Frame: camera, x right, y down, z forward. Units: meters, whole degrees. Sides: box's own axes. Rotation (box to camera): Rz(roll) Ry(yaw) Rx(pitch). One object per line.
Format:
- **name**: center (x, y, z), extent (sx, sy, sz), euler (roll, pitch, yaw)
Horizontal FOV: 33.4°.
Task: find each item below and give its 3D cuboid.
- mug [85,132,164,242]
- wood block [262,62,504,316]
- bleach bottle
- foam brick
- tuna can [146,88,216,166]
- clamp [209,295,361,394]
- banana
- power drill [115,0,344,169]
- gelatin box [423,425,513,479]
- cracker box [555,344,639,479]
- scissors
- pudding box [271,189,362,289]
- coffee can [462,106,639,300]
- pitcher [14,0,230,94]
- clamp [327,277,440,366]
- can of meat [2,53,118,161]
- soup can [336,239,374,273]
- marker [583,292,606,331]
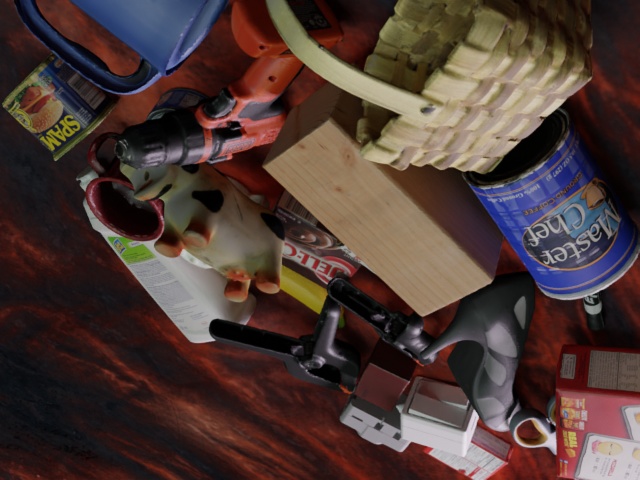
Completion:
- **mug**: center (-0.200, -0.067, 1.146), extent (0.093, 0.081, 0.117), euler (-22, 121, 44)
- **wood block**: center (0.061, -0.040, 0.941), extent (0.206, 0.090, 0.090), euler (43, 132, -18)
- **bleach bottle**: center (-0.187, 0.011, 1.244), extent (0.103, 0.068, 0.250), euler (-16, 123, 40)
- **foam brick**: center (0.079, 0.155, 1.255), extent (0.053, 0.051, 0.078), euler (26, 142, 3)
- **tuna can**: center (-0.135, -0.112, 1.095), extent (0.086, 0.033, 0.086), euler (17, 140, 14)
- **clamp**: center (-0.005, 0.126, 1.245), extent (0.165, 0.036, 0.209), euler (-17, 143, 31)
- **banana**: center (-0.047, 0.042, 1.214), extent (0.197, 0.037, 0.070), euler (32, 141, -6)
- **power drill**: center (-0.077, -0.135, 0.937), extent (0.057, 0.184, 0.188), euler (58, 138, 13)
- **gelatin box**: center (0.184, 0.259, 1.327), extent (0.089, 0.030, 0.073), euler (30, 141, -1)
- **cracker box**: center (0.352, 0.186, 1.093), extent (0.214, 0.072, 0.164), euler (3, 136, 16)
- **scissors**: center (0.286, 0.223, 1.228), extent (0.096, 0.016, 0.201), euler (-44, 135, 14)
- **pudding box**: center (-0.007, 0.001, 1.142), extent (0.113, 0.039, 0.090), euler (31, 142, -4)
- **coffee can**: center (0.202, -0.032, 0.928), extent (0.103, 0.102, 0.140), euler (-14, 126, 40)
- **pitcher**: center (-0.192, -0.248, 0.892), extent (0.243, 0.149, 0.145), euler (35, 141, -3)
- **clamp**: center (0.076, 0.092, 1.161), extent (0.120, 0.039, 0.171), euler (33, 170, 28)
- **can of meat**: center (-0.277, -0.144, 1.127), extent (0.084, 0.057, 0.102), euler (46, 138, -17)
- **soup can**: center (0.076, 0.008, 1.077), extent (0.102, 0.068, 0.069), euler (36, 141, -9)
- **marker**: center (0.265, 0.046, 1.046), extent (0.020, 0.020, 0.121), euler (4, 136, 27)
